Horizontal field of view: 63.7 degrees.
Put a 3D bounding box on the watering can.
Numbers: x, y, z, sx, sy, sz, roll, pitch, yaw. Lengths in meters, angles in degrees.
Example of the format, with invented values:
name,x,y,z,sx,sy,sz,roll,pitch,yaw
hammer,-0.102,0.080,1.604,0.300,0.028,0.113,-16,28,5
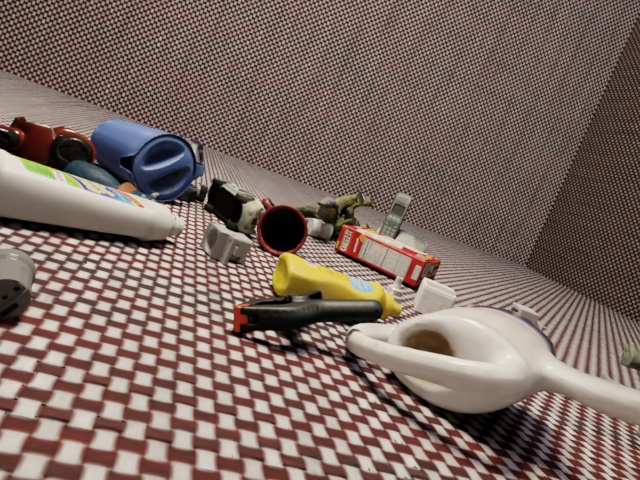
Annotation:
name,x,y,z,sx,sy,sz,roll,pitch,yaw
watering can,0.198,0.133,0.548,0.348,0.104,0.224,7,0,35

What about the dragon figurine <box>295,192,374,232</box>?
name,x,y,z,sx,sy,sz,roll,pitch,yaw
dragon figurine,0.004,-0.071,1.406,0.242,0.123,0.408,-2,-9,28

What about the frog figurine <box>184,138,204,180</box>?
name,x,y,z,sx,sy,sz,roll,pitch,yaw
frog figurine,-0.376,-0.186,1.272,0.161,0.120,0.139,-27,47,-30
